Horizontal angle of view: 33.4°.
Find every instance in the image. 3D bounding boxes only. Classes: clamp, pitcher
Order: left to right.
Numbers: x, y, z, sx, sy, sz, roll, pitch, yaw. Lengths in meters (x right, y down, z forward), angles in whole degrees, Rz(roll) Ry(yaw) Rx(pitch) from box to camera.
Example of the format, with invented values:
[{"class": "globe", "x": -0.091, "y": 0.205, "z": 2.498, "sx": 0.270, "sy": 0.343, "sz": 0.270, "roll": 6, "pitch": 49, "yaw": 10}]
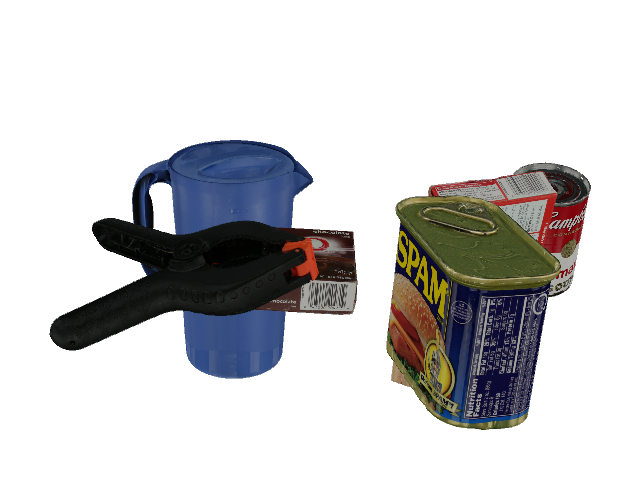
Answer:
[{"class": "clamp", "x": -0.090, "y": 0.026, "z": 0.690, "sx": 0.172, "sy": 0.039, "sz": 0.120, "roll": -2, "pitch": 44, "yaw": 19}, {"class": "pitcher", "x": -0.104, "y": 0.021, "z": 1.148, "sx": 0.149, "sy": 0.243, "sz": 0.144, "roll": 23, "pitch": 31, "yaw": 39}]

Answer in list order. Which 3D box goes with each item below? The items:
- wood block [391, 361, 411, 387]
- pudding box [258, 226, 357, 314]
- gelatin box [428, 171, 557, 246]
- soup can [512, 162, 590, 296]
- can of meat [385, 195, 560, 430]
[{"class": "wood block", "x": 0.148, "y": 0.066, "z": 1.217, "sx": 0.090, "sy": 0.206, "sz": 0.090, "roll": 16, "pitch": 25, "yaw": 25}, {"class": "pudding box", "x": -0.026, "y": 0.024, "z": 0.925, "sx": 0.113, "sy": 0.039, "sz": 0.090, "roll": 5, "pitch": 30, "yaw": -3}, {"class": "gelatin box", "x": 0.118, "y": -0.009, "z": 0.764, "sx": 0.089, "sy": 0.073, "sz": 0.030, "roll": -8, "pitch": 45, "yaw": -11}, {"class": "soup can", "x": 0.198, "y": -0.009, "z": 0.953, "sx": 0.068, "sy": 0.102, "sz": 0.068, "roll": 1, "pitch": 35, "yaw": -1}, {"class": "can of meat", "x": 0.072, "y": 0.034, "z": 0.537, "sx": 0.057, "sy": 0.084, "sz": 0.102, "roll": -3, "pitch": 24, "yaw": -16}]
